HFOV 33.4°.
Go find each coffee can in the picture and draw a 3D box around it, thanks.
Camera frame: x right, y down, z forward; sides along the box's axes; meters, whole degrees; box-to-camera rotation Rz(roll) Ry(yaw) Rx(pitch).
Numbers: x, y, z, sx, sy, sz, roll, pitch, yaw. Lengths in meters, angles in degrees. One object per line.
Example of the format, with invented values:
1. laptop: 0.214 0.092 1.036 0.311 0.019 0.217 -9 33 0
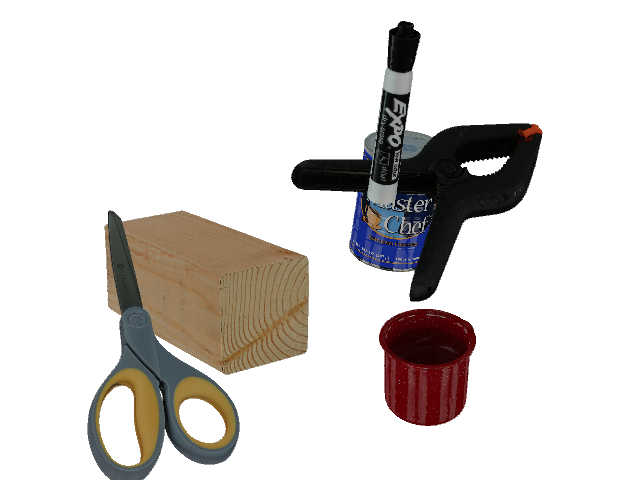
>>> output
1. coffee can: 0.094 -0.048 1.273 0.102 0.140 0.103 6 28 -3

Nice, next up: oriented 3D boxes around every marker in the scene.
1. marker: 0.045 -0.078 0.660 0.020 0.121 0.020 4 34 -3

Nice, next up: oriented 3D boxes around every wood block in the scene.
1. wood block: -0.108 0.041 0.969 0.090 0.090 0.206 -11 19 -36

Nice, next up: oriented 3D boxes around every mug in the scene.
1. mug: 0.112 0.121 1.054 0.093 0.081 0.117 24 41 35

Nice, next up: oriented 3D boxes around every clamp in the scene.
1. clamp: 0.104 -0.037 0.859 0.209 0.036 0.165 -21 52 -21

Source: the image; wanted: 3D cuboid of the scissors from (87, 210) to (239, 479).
1. scissors: -0.095 0.061 0.656 0.096 0.201 0.016 12 -46 -13
